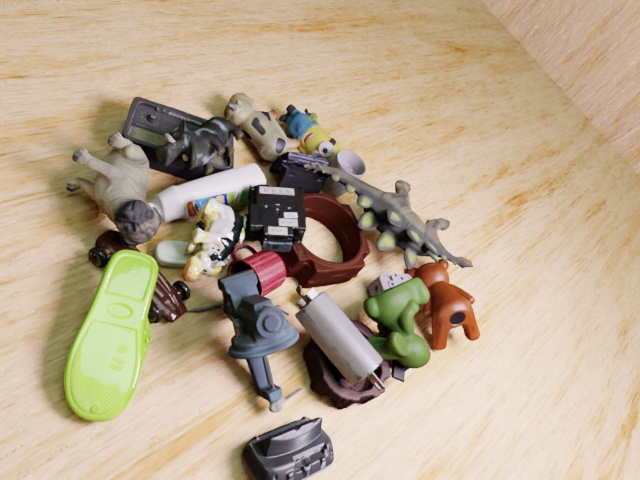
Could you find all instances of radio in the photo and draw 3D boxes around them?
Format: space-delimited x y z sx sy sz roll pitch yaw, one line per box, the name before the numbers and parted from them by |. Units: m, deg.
radio | -0.298 -0.205 1.134 0.229 0.073 0.131 16 52 -25

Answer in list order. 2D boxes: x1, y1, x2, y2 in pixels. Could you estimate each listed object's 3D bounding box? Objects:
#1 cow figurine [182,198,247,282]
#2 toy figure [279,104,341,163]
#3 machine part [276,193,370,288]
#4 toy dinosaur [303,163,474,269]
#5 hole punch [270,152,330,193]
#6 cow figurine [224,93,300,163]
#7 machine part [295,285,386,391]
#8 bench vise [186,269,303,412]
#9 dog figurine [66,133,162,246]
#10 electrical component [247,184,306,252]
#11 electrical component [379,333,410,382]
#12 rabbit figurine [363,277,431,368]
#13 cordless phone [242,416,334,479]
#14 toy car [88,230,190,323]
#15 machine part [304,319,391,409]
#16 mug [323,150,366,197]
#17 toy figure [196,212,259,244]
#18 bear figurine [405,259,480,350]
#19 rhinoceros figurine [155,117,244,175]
cow figurine | -0.196 0.011 1.000 0.098 0.068 0.167 23 60 -20
toy figure | -0.020 -0.263 1.359 0.180 0.082 0.089 48 47 10
machine part | -0.002 -0.004 1.175 0.201 0.087 0.201 -5 60 -35
toy dinosaur | 0.167 -0.056 1.238 0.471 0.105 0.199 33 31 -8
hole punch | -0.047 -0.158 1.245 0.142 0.115 0.092 11 45 -28
cow figurine | -0.152 -0.266 1.275 0.127 0.085 0.195 -25 75 -49
machine part | 0.034 0.181 0.992 0.243 0.079 0.079 48 45 9
bench vise | -0.113 0.178 0.932 0.129 0.224 0.240 -19 100 -36
dog figurine | -0.335 -0.085 0.976 0.190 0.121 0.172 42 51 7
electrical component | -0.087 -0.042 1.065 0.115 0.058 0.134 3 57 -9
electrical component | 0.160 0.245 1.125 0.075 0.047 0.119 23 49 -17
rabbit figurine | 0.164 0.178 1.067 0.159 0.121 0.170 -19 82 -49
cordless phone | -0.034 0.396 0.879 0.146 0.089 0.184 -8 75 -39
toy car | -0.314 0.059 0.946 0.202 0.053 0.089 45 42 5
machine part | 0.052 0.240 1.053 0.179 0.056 0.179 18 48 -22
mug | 0.050 -0.164 1.313 0.081 0.107 0.110 18 46 -24
toy figure | -0.179 -0.023 1.093 0.154 0.057 0.064 -1 53 -28
bear figurine | 0.281 0.140 1.257 0.120 0.131 0.196 -17 30 -5
rhinoceros figurine | -0.239 -0.193 1.064 0.112 0.073 0.190 46 45 1
